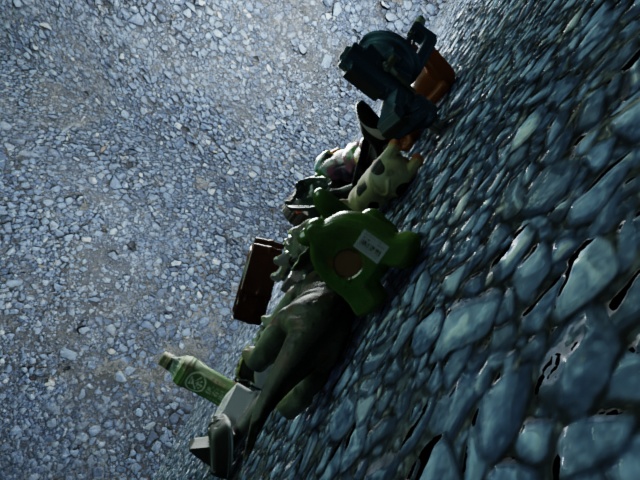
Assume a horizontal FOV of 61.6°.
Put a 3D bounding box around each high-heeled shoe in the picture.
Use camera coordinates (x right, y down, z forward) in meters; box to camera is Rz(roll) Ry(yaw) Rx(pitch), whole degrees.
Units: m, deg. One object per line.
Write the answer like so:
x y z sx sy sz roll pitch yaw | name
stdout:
0.081 -0.164 1.058 0.145 0.248 0.086 -37 52 8 | high-heeled shoe

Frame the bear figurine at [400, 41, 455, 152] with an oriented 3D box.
0.184 -0.293 1.115 0.196 0.132 0.120 -51 29 9 | bear figurine

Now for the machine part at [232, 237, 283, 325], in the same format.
-0.166 0.109 1.408 0.201 0.087 0.201 119 167 -64 | machine part

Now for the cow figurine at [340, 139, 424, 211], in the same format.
0.101 -0.090 0.989 0.127 0.085 0.195 -54 5 -20 | cow figurine

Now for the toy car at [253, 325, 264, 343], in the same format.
-0.129 0.238 1.332 0.073 0.056 0.202 -59 5 -11 | toy car

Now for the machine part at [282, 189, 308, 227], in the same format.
-0.024 -0.076 1.551 0.056 0.179 0.179 -54 7 27 | machine part

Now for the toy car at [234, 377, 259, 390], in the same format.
-0.135 0.279 1.165 0.089 0.053 0.202 -65 15 -20 | toy car

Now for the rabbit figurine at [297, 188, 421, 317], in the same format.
0.047 0.008 0.709 0.121 0.159 0.170 -67 -12 16 | rabbit figurine

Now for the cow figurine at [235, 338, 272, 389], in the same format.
-0.074 0.185 0.948 0.167 0.098 0.068 -60 -1 -15 | cow figurine

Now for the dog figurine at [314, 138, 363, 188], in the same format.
0.081 -0.191 1.328 0.192 0.108 0.219 -15 3 -3 | dog figurine

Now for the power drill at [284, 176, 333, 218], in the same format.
-0.002 -0.003 1.040 0.232 0.086 0.207 -66 -35 -45 | power drill

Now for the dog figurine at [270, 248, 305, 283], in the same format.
-0.023 0.008 1.255 0.172 0.121 0.190 -43 18 52 | dog figurine

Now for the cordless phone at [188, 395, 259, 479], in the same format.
-0.151 0.337 0.995 0.184 0.089 0.146 -49 1 -19 | cordless phone

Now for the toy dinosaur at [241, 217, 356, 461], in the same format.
-0.007 0.106 0.746 0.192 0.131 0.405 -57 12 23 | toy dinosaur

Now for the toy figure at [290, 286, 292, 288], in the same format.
-0.041 0.143 1.067 0.154 0.058 0.064 -73 -15 -61 | toy figure

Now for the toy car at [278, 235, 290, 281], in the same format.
-0.060 0.068 1.497 0.102 0.109 0.162 94 -173 -50 | toy car

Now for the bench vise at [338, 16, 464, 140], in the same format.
0.154 -0.300 0.949 0.240 0.224 0.129 -61 1 -25 | bench vise
